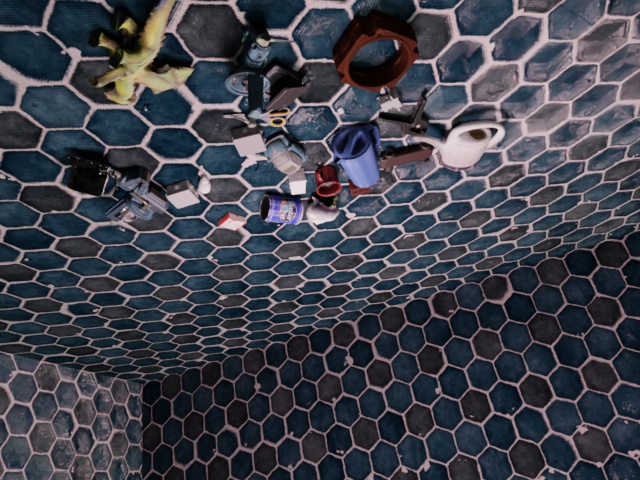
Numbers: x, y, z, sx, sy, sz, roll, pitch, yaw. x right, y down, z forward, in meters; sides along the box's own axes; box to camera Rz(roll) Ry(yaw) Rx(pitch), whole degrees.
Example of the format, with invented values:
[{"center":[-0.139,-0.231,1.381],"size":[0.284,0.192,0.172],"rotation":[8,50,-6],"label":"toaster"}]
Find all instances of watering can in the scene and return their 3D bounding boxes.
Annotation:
[{"center":[0.477,-0.334,1.819],"size":[0.348,0.106,0.219],"rotation":[-9,152,-7],"label":"watering can"}]

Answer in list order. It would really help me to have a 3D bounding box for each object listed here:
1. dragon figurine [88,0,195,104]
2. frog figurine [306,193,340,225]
[{"center":[-0.424,-0.458,1.297],"size":[0.406,0.123,0.242],"rotation":[-24,166,25],"label":"dragon figurine"},{"center":[0.006,-0.103,2.050],"size":[0.138,0.125,0.156],"rotation":[-17,145,-33],"label":"frog figurine"}]
